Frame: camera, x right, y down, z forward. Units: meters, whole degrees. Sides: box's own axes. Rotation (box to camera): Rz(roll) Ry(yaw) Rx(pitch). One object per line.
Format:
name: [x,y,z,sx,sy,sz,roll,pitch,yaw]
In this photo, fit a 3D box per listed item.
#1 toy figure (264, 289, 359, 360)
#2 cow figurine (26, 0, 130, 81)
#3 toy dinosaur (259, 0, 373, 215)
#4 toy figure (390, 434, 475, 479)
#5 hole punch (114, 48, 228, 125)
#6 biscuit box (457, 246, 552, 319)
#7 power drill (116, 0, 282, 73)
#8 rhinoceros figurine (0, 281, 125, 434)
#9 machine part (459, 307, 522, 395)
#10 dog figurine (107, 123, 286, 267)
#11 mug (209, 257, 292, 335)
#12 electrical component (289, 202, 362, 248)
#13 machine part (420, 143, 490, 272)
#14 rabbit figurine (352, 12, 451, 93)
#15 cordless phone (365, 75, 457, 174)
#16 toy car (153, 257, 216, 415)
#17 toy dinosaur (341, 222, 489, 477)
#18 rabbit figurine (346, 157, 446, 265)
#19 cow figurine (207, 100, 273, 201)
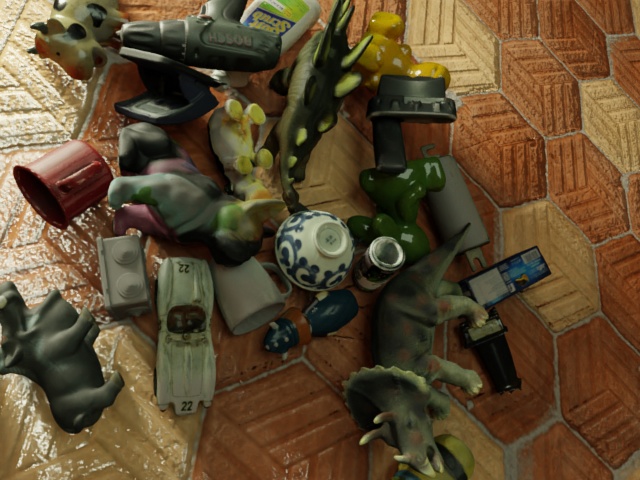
toy figure: [-0.016,0.119,0.769,0.154,0.058,0.064,-21,76,-27]
cow figurine: [-0.340,-0.316,0.757,0.127,0.085,0.195,1,73,-33]
toy dinosaur: [0.002,-0.258,0.839,0.105,0.198,0.471,19,65,-23]
toy figure: [0.142,0.344,0.742,0.180,0.089,0.082,-28,92,-34]
hole punch: [-0.215,-0.206,0.757,0.115,0.142,0.092,0,105,-55]
biscuit box: [0.318,0.072,0.950,0.203,0.063,0.059,-19,80,-32]
power drill: [-0.168,-0.349,0.800,0.232,0.086,0.207,8,65,-18]
rhinoceros figurine: [-0.305,0.127,0.616,0.112,0.073,0.190,-33,90,-21]
machine part: [0.290,0.188,0.894,0.084,0.039,0.139,-26,89,-3]
dog figurine: [-0.159,-0.058,0.714,0.219,0.108,0.191,7,55,-16]
mug: [-0.097,0.059,0.738,0.109,0.080,0.107,-24,71,-30]
electrical component: [-0.002,-0.002,0.826,0.119,0.048,0.075,35,60,-11]
machine part: [0.232,-0.059,0.949,0.079,0.079,0.243,-15,79,-30]
rabbit figurine: [0.139,-0.284,0.942,0.173,0.162,0.122,21,59,6]
cordless phone: [0.149,-0.174,0.857,0.147,0.088,0.184,3,51,-1]
toy car: [-0.174,0.119,0.689,0.073,0.056,0.201,4,69,-26]
toy dinosaur: [0.139,0.135,0.802,0.192,0.131,0.405,19,61,-21]
rabbit figurine: [0.132,-0.038,0.871,0.159,0.121,0.170,-13,92,-35]
cow figurine: [-0.122,-0.112,0.791,0.068,0.098,0.167,-10,90,-45]
